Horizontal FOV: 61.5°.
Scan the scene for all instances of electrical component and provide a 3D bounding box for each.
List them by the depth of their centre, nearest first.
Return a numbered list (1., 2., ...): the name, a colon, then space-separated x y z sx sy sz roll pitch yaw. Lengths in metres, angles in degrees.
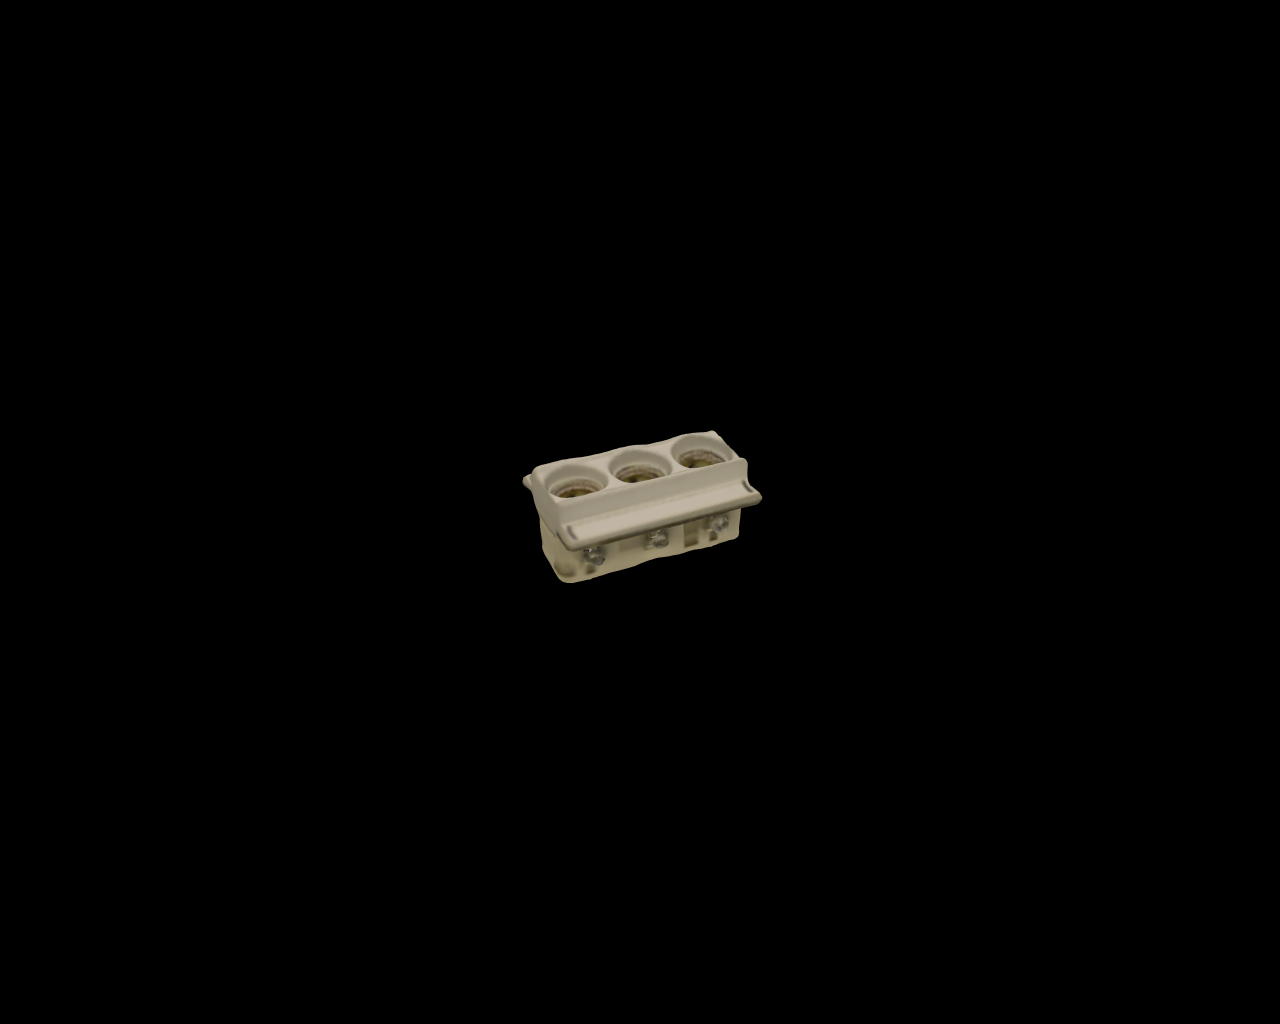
1. electrical component: 0.001 -0.003 0.650 0.121 0.063 0.079 -14 36 -20
